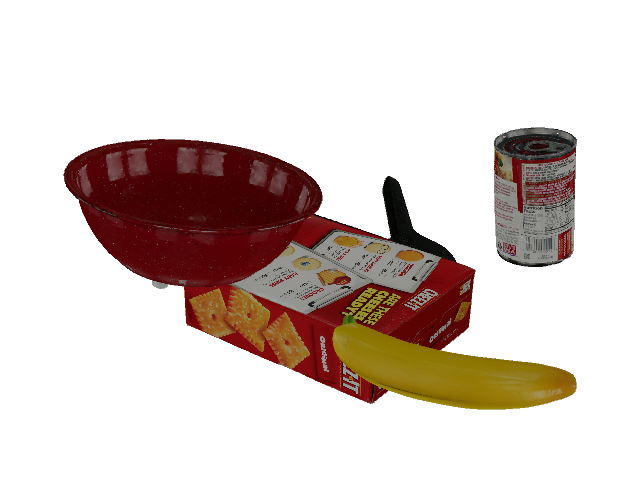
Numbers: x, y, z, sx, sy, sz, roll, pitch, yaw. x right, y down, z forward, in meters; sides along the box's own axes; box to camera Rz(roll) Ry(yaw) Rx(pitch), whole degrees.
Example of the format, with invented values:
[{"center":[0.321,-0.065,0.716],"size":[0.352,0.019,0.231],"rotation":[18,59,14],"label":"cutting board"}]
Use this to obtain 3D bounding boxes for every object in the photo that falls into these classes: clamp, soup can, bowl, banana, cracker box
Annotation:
[{"center":[0.076,0.012,1.182],"size":[0.164,0.036,0.210],"rotation":[-16,50,-33],"label":"clamp"},{"center":[0.182,-0.037,0.906],"size":[0.068,0.102,0.068],"rotation":[-5,25,2],"label":"soup can"},{"center":[-0.082,-0.014,0.678],"size":[0.162,0.055,0.162],"rotation":[7,22,-3],"label":"bowl"},{"center":[0.080,0.088,0.765],"size":[0.198,0.037,0.069],"rotation":[15,36,34],"label":"banana"},{"center":[0.007,0.053,0.974],"size":[0.214,0.072,0.163],"rotation":[19,32,33],"label":"cracker box"}]

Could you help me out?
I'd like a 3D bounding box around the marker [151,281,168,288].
[{"center":[-0.169,0.005,1.164],"size":[0.020,0.121,0.020],"rotation":[8,43,-8],"label":"marker"}]
